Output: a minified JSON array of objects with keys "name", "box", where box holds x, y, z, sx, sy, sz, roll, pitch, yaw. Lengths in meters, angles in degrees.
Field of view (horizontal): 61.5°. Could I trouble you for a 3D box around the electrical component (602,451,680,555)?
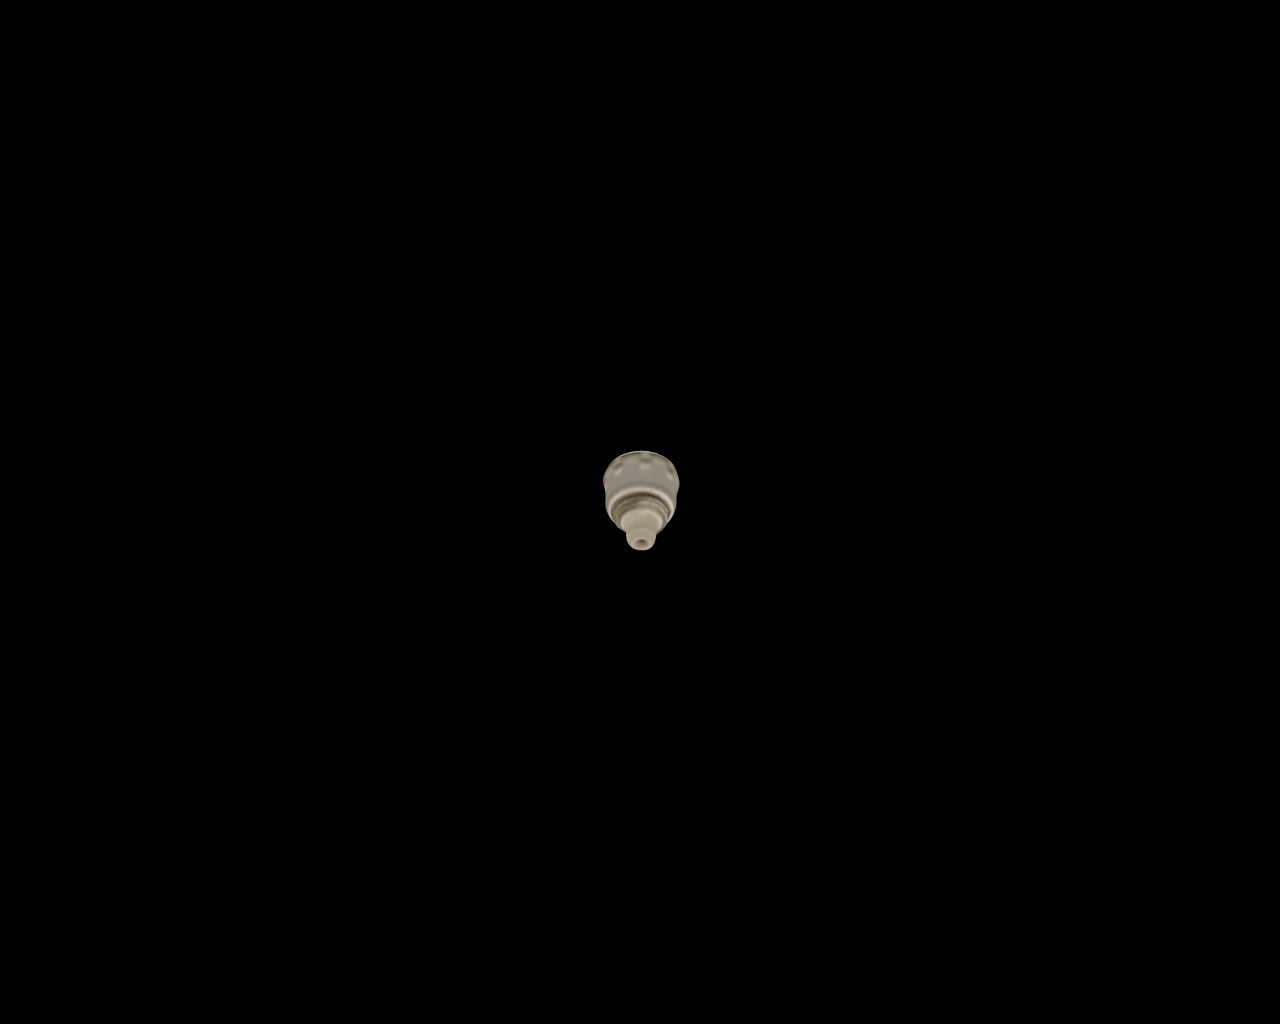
[{"name":"electrical component","box":[0.001,-0.003,0.650,0.048,0.062,0.048,0,-43,0]}]
